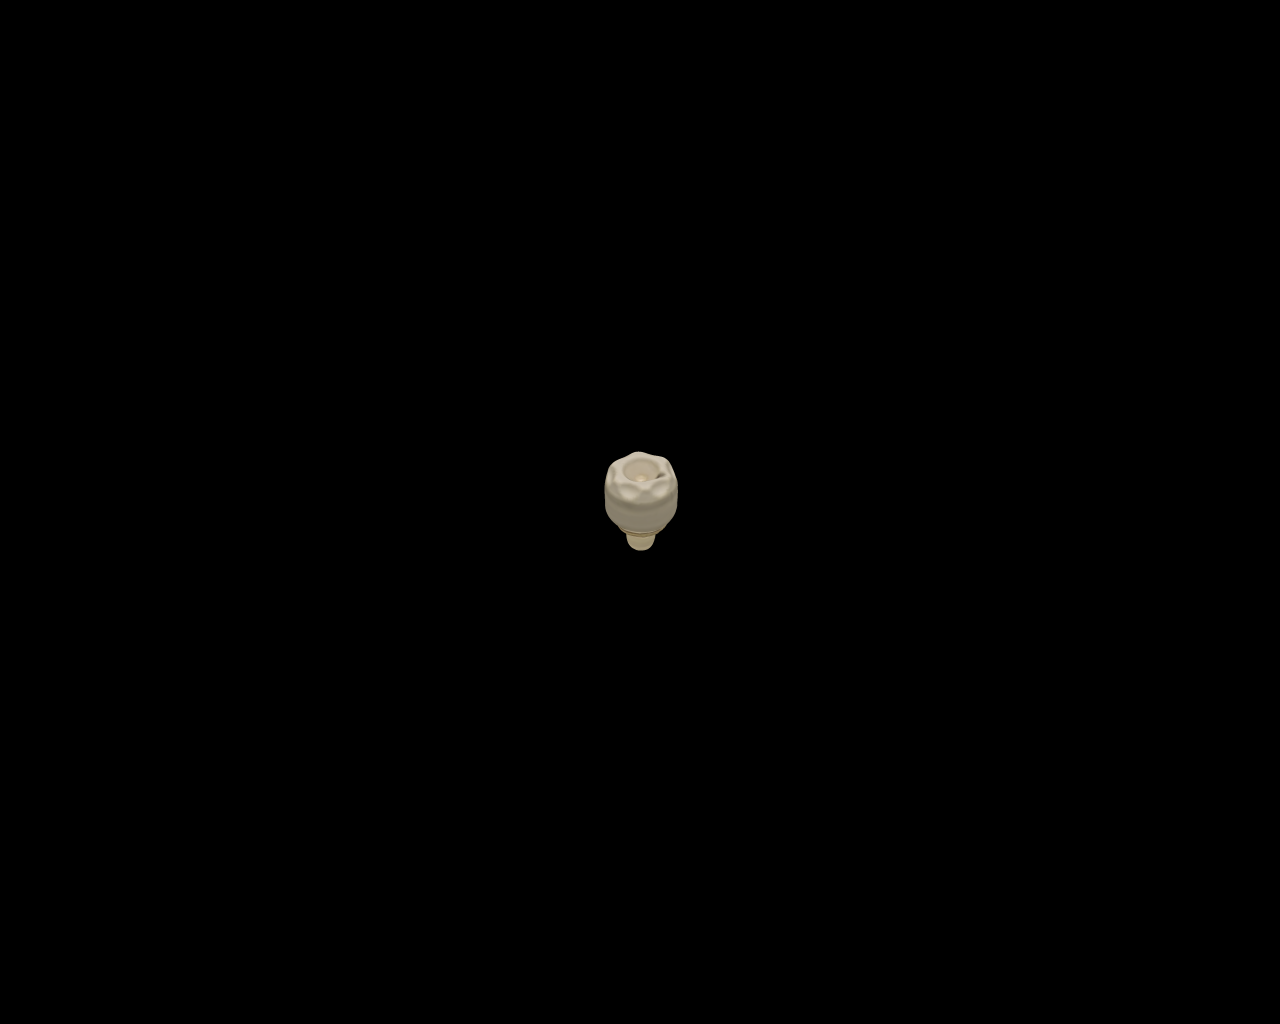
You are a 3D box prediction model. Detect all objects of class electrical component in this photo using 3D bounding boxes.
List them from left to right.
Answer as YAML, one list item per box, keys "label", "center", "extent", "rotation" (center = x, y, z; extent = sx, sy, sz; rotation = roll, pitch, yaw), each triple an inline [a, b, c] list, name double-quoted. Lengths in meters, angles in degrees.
- label: "electrical component"
  center: [0.001, -0.003, 0.650]
  extent: [0.043, 0.062, 0.043]
  rotation: [0, 40, 0]
